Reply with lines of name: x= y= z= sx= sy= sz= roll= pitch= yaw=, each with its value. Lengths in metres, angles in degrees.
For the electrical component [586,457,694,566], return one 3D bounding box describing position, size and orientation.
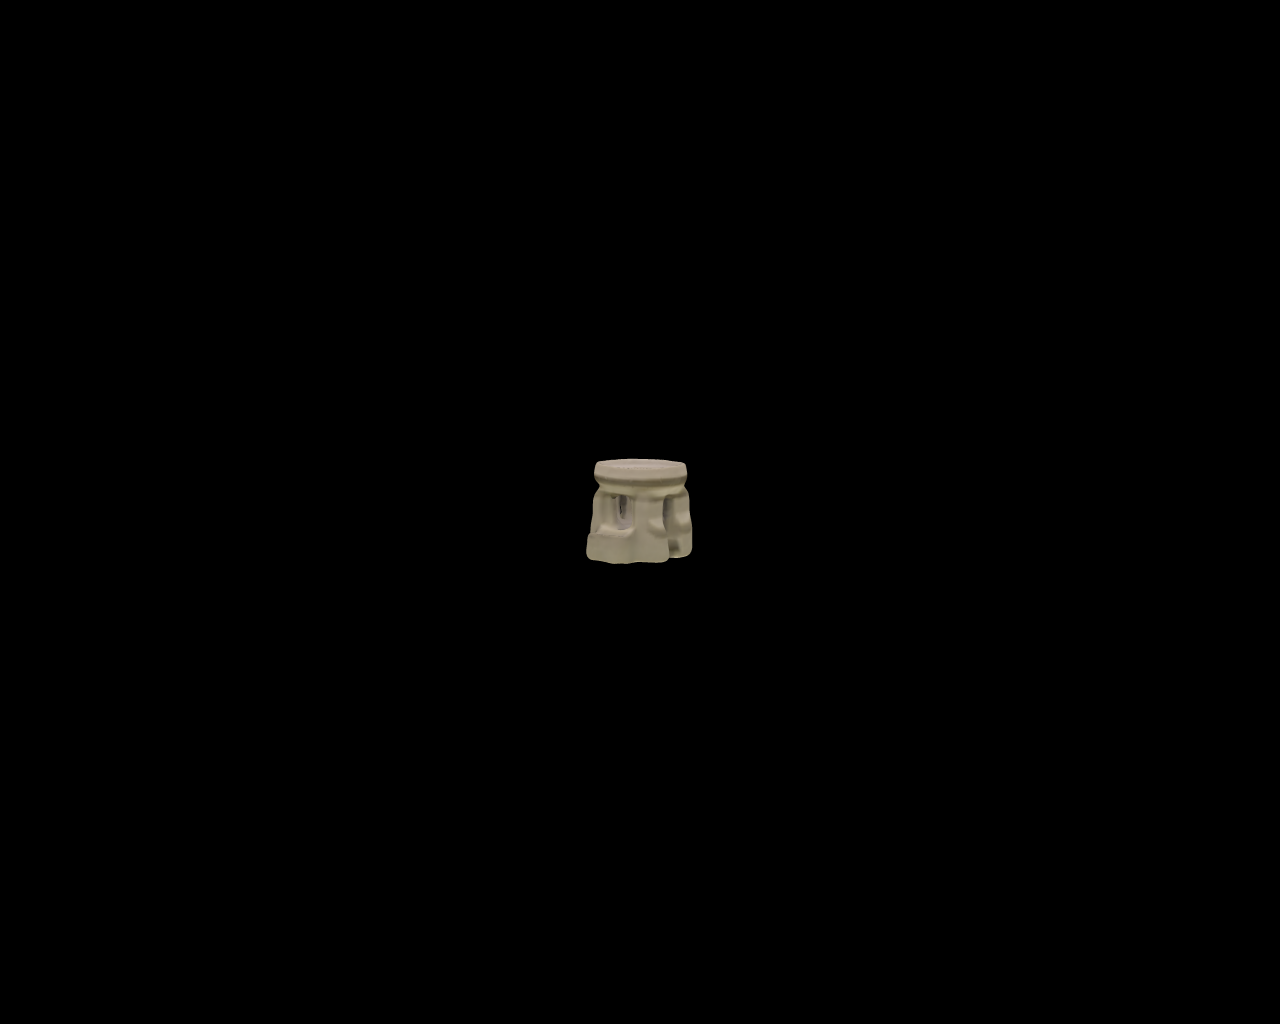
electrical component: x=0.001 y=-0.003 z=0.650 sx=0.058 sy=0.057 sz=0.078 roll=7 pitch=12 yaw=39
